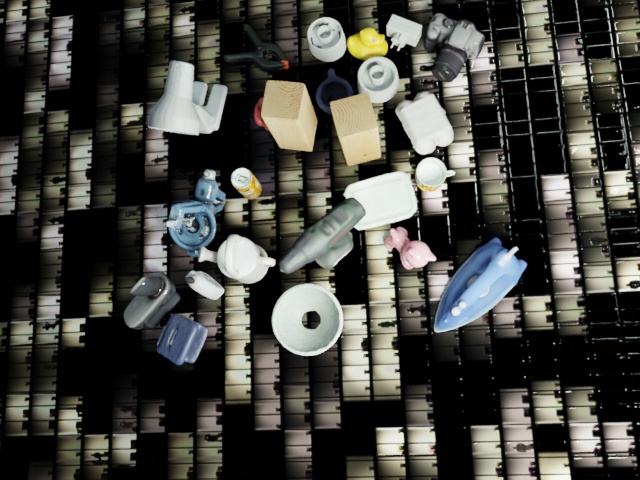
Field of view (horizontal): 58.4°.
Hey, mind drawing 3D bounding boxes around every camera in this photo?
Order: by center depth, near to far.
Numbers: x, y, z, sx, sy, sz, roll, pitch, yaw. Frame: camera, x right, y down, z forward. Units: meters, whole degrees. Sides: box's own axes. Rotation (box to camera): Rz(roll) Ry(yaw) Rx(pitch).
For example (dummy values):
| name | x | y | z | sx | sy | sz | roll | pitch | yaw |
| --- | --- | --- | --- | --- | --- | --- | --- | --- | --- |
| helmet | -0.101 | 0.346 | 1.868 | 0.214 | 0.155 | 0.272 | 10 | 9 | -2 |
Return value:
| name | x | y | z | sx | sy | sz | roll | pitch | yaw |
| --- | --- | --- | --- | --- | --- | --- | --- | --- | --- |
| camera | 0.317 | -0.473 | 1.413 | 0.143 | 0.101 | 0.137 | 27 | 84 | 11 |

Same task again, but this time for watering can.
| name | x | y | z | sx | sy | sz | roll | pitch | yaw |
| --- | --- | --- | --- | --- | --- | --- | --- | --- | --- |
| watering can | -0.196 | 0.044 | 1.338 | 0.172 | 0.194 | 0.101 | -17 | 78 | 4 |

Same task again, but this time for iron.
| name | x | y | z | sx | sy | sz | roll | pitch | yaw |
| --- | --- | --- | --- | --- | --- | --- | --- | --- | --- |
| iron | 0.350 | 0.110 | 1.282 | 0.118 | 0.141 | 0.258 | 42 | 87 | 13 |

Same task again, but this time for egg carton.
| name | x | y | z | sx | sy | sz | roll | pitch | yaw |
| --- | --- | --- | --- | --- | --- | --- | --- | --- | --- |
| egg carton | 0.258 | -0.287 | 1.403 | 0.107 | 0.069 | 0.150 | -26 | 78 | 2 |

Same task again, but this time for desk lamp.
| name | x | y | z | sx | sy | sz | roll | pitch | yaw |
| --- | --- | --- | --- | --- | --- | --- | --- | --- | --- |
| desk lamp | -0.328 | -0.334 | 1.413 | 0.117 | 0.213 | 0.203 | 10 | 81 | 9 |

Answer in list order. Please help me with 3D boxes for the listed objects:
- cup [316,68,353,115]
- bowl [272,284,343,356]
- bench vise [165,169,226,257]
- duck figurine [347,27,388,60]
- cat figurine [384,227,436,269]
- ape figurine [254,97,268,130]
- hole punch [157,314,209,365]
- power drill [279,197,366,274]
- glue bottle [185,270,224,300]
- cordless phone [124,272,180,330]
| name | x | y | z | sx | sy | sz | roll | pitch | yaw |
| --- | --- | --- | --- | --- | --- | --- | --- | --- | --- |
| cup | 0.038 | -0.358 | 1.431 | 0.091 | 0.095 | 0.118 | -10 | 79 | 6 |
| bowl | -0.025 | 0.189 | 1.351 | 0.167 | 0.075 | 0.167 | -1 | 80 | 7 |
| bench vise | -0.309 | -0.074 | 1.360 | 0.121 | 0.220 | 0.207 | -3 | 79 | 7 |
| duck figurine | 0.119 | -0.507 | 1.452 | 0.104 | 0.086 | 0.077 | 10 | 81 | 9 |
| cat figurine | 0.207 | 0.019 | 1.329 | 0.067 | 0.118 | 0.127 | -43 | 77 | -2 |
| ape figurine | -0.136 | -0.332 | 1.450 | 0.077 | 0.092 | 0.076 | -17 | 78 | 4 |
| hole punch | -0.339 | 0.239 | 1.373 | 0.101 | 0.091 | 0.109 | 21 | 83 | 11 |
| power drill | 0.012 | 0.005 | 1.310 | 0.230 | 0.208 | 0.075 | -44 | 77 | -2 |
| glue bottle | -0.283 | 0.101 | 1.349 | 0.078 | 0.173 | 0.037 | 41 | 87 | 13 |
| cordless phone | -0.424 | 0.140 | 1.354 | 0.094 | 0.185 | 0.147 | 37 | 86 | 12 |
